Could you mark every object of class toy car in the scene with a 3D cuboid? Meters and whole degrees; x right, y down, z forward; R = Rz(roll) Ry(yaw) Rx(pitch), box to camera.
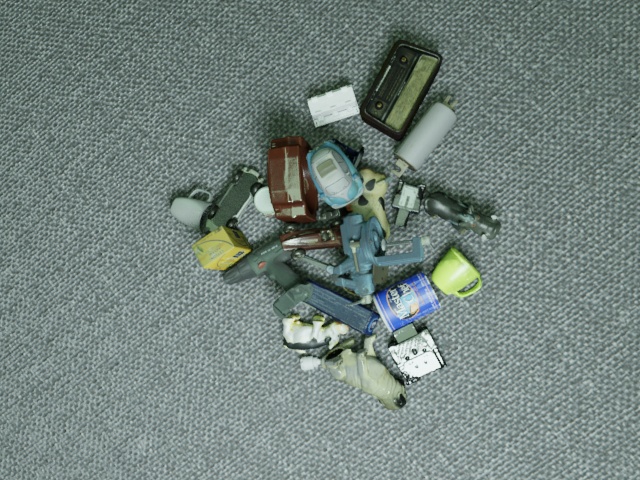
[{"bbox_3d":[0.030,-0.158,1.259,0.109,0.103,0.161,-29,86,10],"label":"toy car"},{"bbox_3d":[-0.003,-0.004,1.341,0.202,0.053,0.089,-4,68,-29],"label":"toy car"},{"bbox_3d":[-0.225,-0.101,1.421,0.073,0.056,0.201,33,80,1],"label":"toy car"}]

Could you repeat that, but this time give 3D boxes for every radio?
[{"bbox_3d":[0.203,-0.383,1.374,0.131,0.073,0.229,29,90,10],"label":"radio"}]

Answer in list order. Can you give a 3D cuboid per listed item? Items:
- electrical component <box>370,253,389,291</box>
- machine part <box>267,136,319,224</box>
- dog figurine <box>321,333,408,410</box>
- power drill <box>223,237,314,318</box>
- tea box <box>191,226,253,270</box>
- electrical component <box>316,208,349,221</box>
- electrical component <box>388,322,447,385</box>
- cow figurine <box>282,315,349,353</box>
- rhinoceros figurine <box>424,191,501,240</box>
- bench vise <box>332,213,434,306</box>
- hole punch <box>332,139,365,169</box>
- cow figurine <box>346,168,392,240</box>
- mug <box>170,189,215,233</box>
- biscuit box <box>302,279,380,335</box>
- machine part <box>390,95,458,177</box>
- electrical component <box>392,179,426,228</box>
[{"bbox_3d":[0.134,0.079,1.357,0.045,0.078,0.102,1,91,45],"label":"electrical component"},{"bbox_3d":[-0.066,-0.145,1.334,0.087,0.201,0.201,-6,85,11],"label":"machine part"},{"bbox_3d":[0.109,0.348,1.332,0.172,0.121,0.190,-19,102,40],"label":"dog figurine"},{"bbox_3d":[-0.121,0.098,1.360,0.232,0.085,0.207,-35,45,-1],"label":"power drill"},{"bbox_3d":[-0.244,0.023,1.366,0.098,0.169,0.068,-33,80,7],"label":"tea box"},{"bbox_3d":[0.033,-0.066,1.376,0.063,0.094,0.021,-13,91,33],"label":"electrical component"},{"bbox_3d":[0.234,0.274,1.330,0.115,0.058,0.134,-29,83,4],"label":"electrical component"},{"bbox_3d":[-0.012,0.243,1.364,0.167,0.068,0.098,4,92,12],"label":"cow figurine"},{"bbox_3d":[0.347,-0.063,1.310,0.190,0.112,0.073,29,89,18],"label":"rhinoceros figurine"},{"bbox_3d":[0.143,0.038,1.260,0.241,0.128,0.223,-9,78,23],"label":"bench vise"},{"bbox_3d":[0.053,-0.188,1.361,0.092,0.116,0.142,22,92,4],"label":"hole punch"},{"bbox_3d":[0.131,-0.088,1.358,0.127,0.085,0.194,-13,87,6],"label":"cow figurine"},{"bbox_3d":[-0.340,-0.085,1.435,0.107,0.080,0.109,18,89,15],"label":"mug"},{"bbox_3d":[0.047,0.167,1.339,0.203,0.059,0.062,25,89,27],"label":"biscuit box"},{"bbox_3d":[0.265,-0.259,1.354,0.079,0.079,0.243,37,91,10],"label":"machine part"},{"bbox_3d":[0.221,-0.089,1.362,0.075,0.047,0.119,12,88,10],"label":"electrical component"}]
